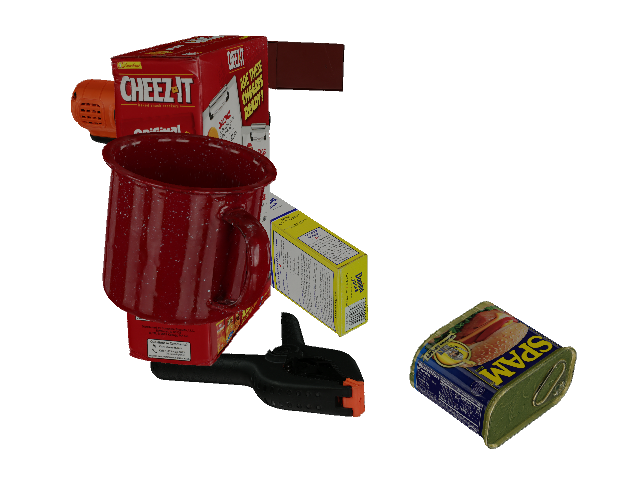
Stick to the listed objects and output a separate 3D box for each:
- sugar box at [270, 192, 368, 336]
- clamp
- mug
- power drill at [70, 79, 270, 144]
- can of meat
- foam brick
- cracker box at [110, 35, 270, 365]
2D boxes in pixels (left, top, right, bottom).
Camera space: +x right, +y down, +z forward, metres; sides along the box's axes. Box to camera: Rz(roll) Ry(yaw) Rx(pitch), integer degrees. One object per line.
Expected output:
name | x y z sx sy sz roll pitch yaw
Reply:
sugar box | -0.021 0.020 1.143 0.048 0.093 0.176 -25 42 -29
clamp | -0.028 0.111 0.960 0.210 0.036 0.164 11 22 42
mug | -0.067 -0.002 0.574 0.093 0.081 0.117 -12 30 -43
power drill | -0.133 -0.057 0.985 0.184 0.188 0.057 9 30 14
can of meat | 0.132 0.100 0.824 0.101 0.057 0.084 -27 43 -33
foam brick | -0.018 -0.189 1.159 0.078 0.051 0.053 0 11 -15
cracker box | -0.089 -0.037 0.784 0.072 0.214 0.164 2 16 12
